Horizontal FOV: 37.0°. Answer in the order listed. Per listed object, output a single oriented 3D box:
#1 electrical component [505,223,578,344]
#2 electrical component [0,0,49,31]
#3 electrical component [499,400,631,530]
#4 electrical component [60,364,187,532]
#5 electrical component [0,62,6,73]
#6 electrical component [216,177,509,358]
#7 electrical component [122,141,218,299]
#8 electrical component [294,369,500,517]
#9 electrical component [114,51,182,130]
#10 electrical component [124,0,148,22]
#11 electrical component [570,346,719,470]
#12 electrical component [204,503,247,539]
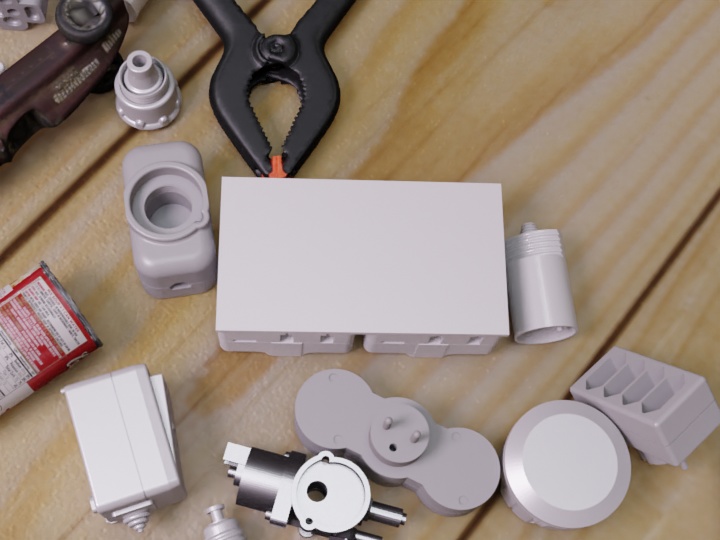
[{"bbox_3d":[0.122,0.006,0.740,0.043,0.043,0.081,-4,70,-6],"label":"electrical component"},{"bbox_3d":[-0.267,-0.214,0.784,0.078,0.058,0.057,4,73,-3],"label":"electrical component"},{"bbox_3d":[0.129,0.127,0.693,0.080,0.051,0.080,1,70,-4],"label":"electrical component"},{"bbox_3d":[-0.141,0.114,0.671,0.061,0.061,0.096,-17,72,-10],"label":"electrical component"},{"bbox_3d":[-0.283,-0.133,0.765,0.061,0.035,0.035,3,70,-1],"label":"electrical component"},{"bbox_3d":[0.000,0.000,0.724,0.186,0.060,0.105,1,70,-4],"label":"electrical component"},{"bbox_3d":[-0.128,-0.036,0.728,0.054,0.059,0.095,-9,71,-7],"label":"electrical component"},{"bbox_3d":[0.024,0.106,0.680,0.138,0.073,0.052,25,70,5],"label":"electrical component"},{"bbox_3d":[-0.152,-0.131,0.759,0.048,0.062,0.048,1,70,-4],"label":"electrical component"},{"bbox_3d":[-0.185,-0.220,0.780,0.080,0.080,0.051,22,75,4],"label":"electrical component"},{"bbox_3d":[0.192,0.100,0.700,0.047,0.083,0.075,-40,116,-16],"label":"electrical component"},{"bbox_3d":[-0.078,0.183,0.663,0.040,0.040,0.078,-18,72,-10],"label":"electrical component"}]
